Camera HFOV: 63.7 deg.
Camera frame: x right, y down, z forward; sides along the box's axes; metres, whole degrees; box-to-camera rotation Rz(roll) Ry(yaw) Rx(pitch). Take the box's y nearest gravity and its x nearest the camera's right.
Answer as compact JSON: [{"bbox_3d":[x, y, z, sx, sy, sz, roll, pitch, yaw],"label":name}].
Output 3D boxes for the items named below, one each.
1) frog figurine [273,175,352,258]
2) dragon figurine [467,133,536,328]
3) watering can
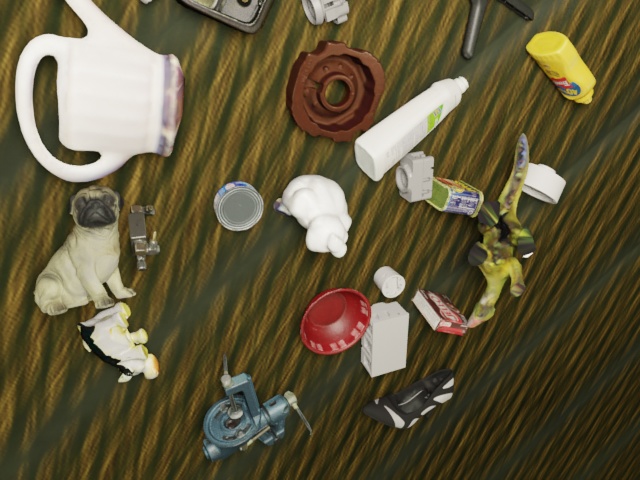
[{"bbox_3d":[0.003,-0.047,0.927,0.135,0.162,0.122,39,93,-32],"label":"frog figurine"},{"bbox_3d":[0.388,-0.005,1.114,0.122,0.241,0.411,15,87,14],"label":"dragon figurine"},{"bbox_3d":[-0.305,-0.244,0.733,0.224,0.105,0.342,1,113,-26],"label":"watering can"}]
